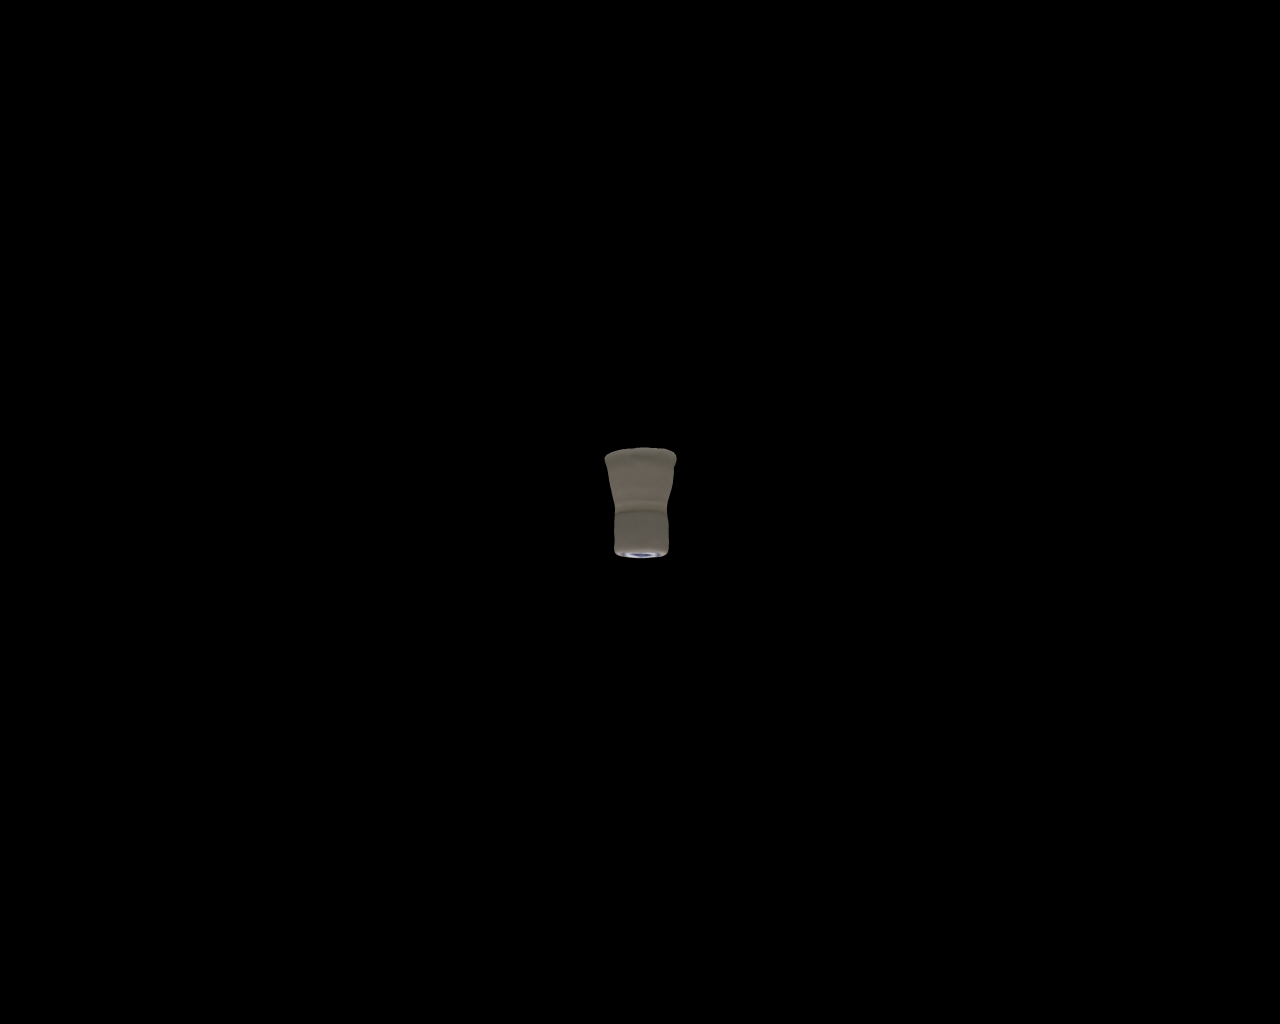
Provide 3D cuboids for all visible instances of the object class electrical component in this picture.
[{"bbox_3d":[0.001,-0.003,0.650,0.044,0.065,0.044,0,-11,0],"label":"electrical component"}]
